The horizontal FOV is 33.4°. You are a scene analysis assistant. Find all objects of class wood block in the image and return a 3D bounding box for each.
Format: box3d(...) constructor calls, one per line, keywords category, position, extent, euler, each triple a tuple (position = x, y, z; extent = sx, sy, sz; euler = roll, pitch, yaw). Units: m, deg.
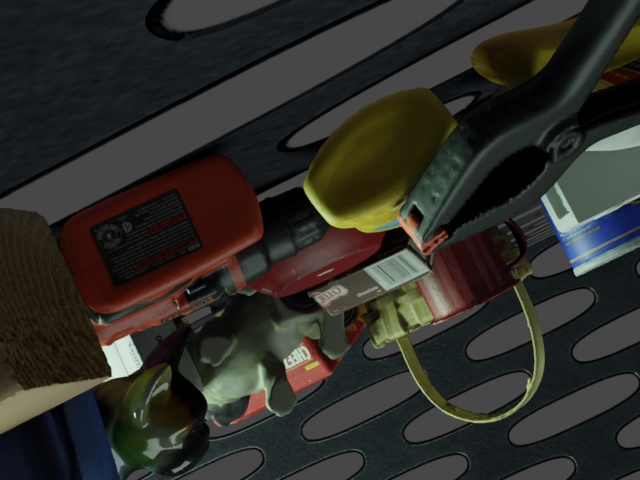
box3d(category="wood block", position=(-0.216, 0.069, 0.493), extent=(0.206, 0.090, 0.090), euler=(-27, 172, 11))

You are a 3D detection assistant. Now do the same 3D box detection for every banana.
box3d(category="banana", position=(0.170, -0.129, 0.636), extent=(0.197, 0.037, 0.069), euler=(-26, 149, -13))

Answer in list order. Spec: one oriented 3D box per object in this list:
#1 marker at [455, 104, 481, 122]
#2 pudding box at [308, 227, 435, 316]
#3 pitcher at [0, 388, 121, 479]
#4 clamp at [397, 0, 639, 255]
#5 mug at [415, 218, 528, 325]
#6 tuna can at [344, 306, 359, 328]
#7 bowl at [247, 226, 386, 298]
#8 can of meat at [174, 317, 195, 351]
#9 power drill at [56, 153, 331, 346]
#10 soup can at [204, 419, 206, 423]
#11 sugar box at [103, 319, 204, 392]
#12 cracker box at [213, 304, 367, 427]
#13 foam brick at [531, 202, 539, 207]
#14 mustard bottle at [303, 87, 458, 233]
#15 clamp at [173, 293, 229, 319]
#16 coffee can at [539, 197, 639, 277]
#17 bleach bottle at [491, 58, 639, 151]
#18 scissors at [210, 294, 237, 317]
box3d(category="marker", position=(0.135, -0.097, 0.764), extent=(0.121, 0.020, 0.020), euler=(-27, 172, 7))
box3d(category="pudding box", position=(0.048, 0.006, 0.901), extent=(0.114, 0.039, 0.090), euler=(-24, -146, 35))
box3d(category="pitcher", position=(-0.163, 0.143, 0.580), extent=(0.145, 0.243, 0.149), euler=(-24, 166, -2))
box3d(category="clamp", position=(0.137, -0.065, 0.608), extent=(0.210, 0.036, 0.164), euler=(-44, 146, 13))
box3d(category="mug", position=(0.136, 0.017, 0.988), extent=(0.117, 0.081, 0.093), euler=(-27, 177, -5))
box3d(category="tuna can", position=(-0.003, 0.055, 1.068), extent=(0.034, 0.086, 0.085), euler=(-31, 170, 39))
box3d(category="bowl", position=(-0.005, 0.001, 0.830), extent=(0.162, 0.055, 0.162), euler=(-25, 172, -4))
box3d(category="can of meat", position=(-0.166, 0.123, 1.107), extent=(0.084, 0.057, 0.102), euler=(-28, 173, -4))
box3d(category="power drill", position=(-0.072, 0.005, 0.639), extent=(0.184, 0.057, 0.188), euler=(-27, 172, -7))
box3d(category="soup can", position=(-0.184, 0.181, 1.241), extent=(0.068, 0.102, 0.068), euler=(-25, 172, -4))
box3d(category="sugar box", position=(-0.157, 0.118, 0.963), extent=(0.048, 0.093, 0.176), euler=(-23, 172, -27))
box3d(category="cracker box", position=(-0.030, 0.111, 1.207), extent=(0.164, 0.072, 0.213), euler=(-30, -173, 27))
box3d(category="foam brick", position=(0.201, -0.057, 1.106), extent=(0.051, 0.053, 0.078), euler=(-24, 173, -11))
box3d(category="mustard bottle", position=(0.053, -0.045, 0.703), extent=(0.096, 0.058, 0.191), euler=(-41, 170, 8))
box3d(category="clamp", position=(-0.126, 0.047, 0.811), extent=(0.120, 0.039, 0.171), euler=(-26, 171, -9))
box3d(category="coffee can", position=(0.239, -0.053, 0.933), extent=(0.102, 0.140, 0.103), euler=(-25, 172, -4))
box3d(category="bleach bottle", position=(0.215, -0.102, 0.700), extent=(0.250, 0.103, 0.068), euler=(-23, 138, -18))
box3d(category="scissors", position=(-0.103, 0.078, 1.155), extent=(0.096, 0.016, 0.202), euler=(-12, 169, -39))
